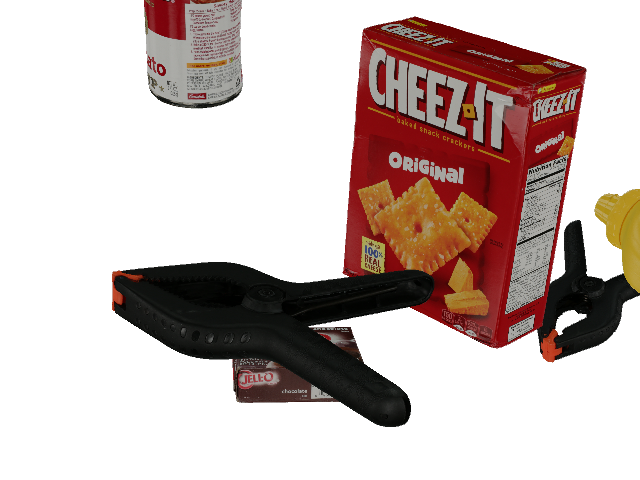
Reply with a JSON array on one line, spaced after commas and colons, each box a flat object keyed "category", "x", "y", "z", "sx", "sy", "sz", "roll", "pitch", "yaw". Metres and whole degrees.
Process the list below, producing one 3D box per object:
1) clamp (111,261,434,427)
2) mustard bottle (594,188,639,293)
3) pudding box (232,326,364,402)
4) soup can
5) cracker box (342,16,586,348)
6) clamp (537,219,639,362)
[{"category": "clamp", "x": -0.028, "y": 0.045, "z": 0.681, "sx": 0.210, "sy": 0.036, "sz": 0.164, "roll": 12, "pitch": 26, "yaw": 14}, {"category": "mustard bottle", "x": 0.242, "y": 0.014, "z": 0.643, "sx": 0.096, "sy": 0.058, "sz": 0.192, "roll": -24, "pitch": 35, "yaw": -25}, {"category": "pudding box", "x": -0.022, "y": 0.109, "z": 0.949, "sx": 0.113, "sy": 0.039, "sz": 0.090, "roll": 2, "pitch": 18, "yaw": -7}, {"category": "soup can", "x": -0.085, "y": -0.149, "z": 0.721, "sx": 0.068, "sy": 0.102, "sz": 0.068, "roll": 2, "pitch": 35, "yaw": -2}, {"category": "cracker box", "x": 0.101, "y": -0.046, "z": 0.820, "sx": 0.071, "sy": 0.214, "sz": 0.164, "roll": -22, "pitch": 36, "yaw": -40}, {"category": "clamp", "x": 0.250, "y": 0.045, "z": 1.018, "sx": 0.171, "sy": 0.039, "sz": 0.120, "roll": -36, "pitch": 42, "yaw": -27}]
